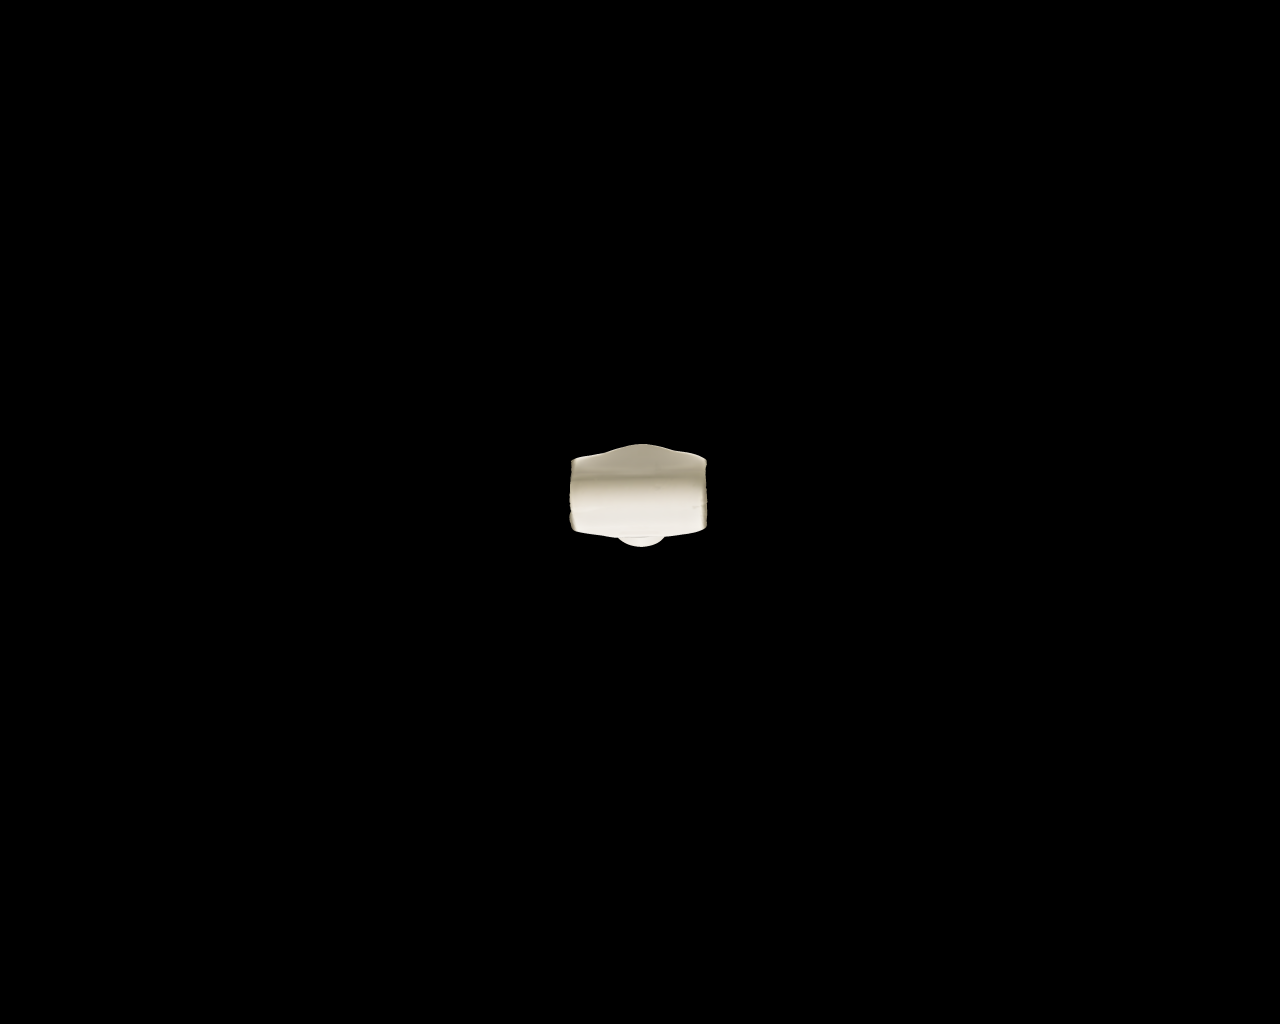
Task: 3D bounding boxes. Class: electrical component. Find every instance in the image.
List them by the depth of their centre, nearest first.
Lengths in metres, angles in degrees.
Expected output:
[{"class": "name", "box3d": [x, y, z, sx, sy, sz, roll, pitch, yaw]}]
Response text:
[{"class": "electrical component", "box3d": [0.001, -0.003, 0.650, 0.077, 0.043, 0.079, -1, -28, 2]}]
